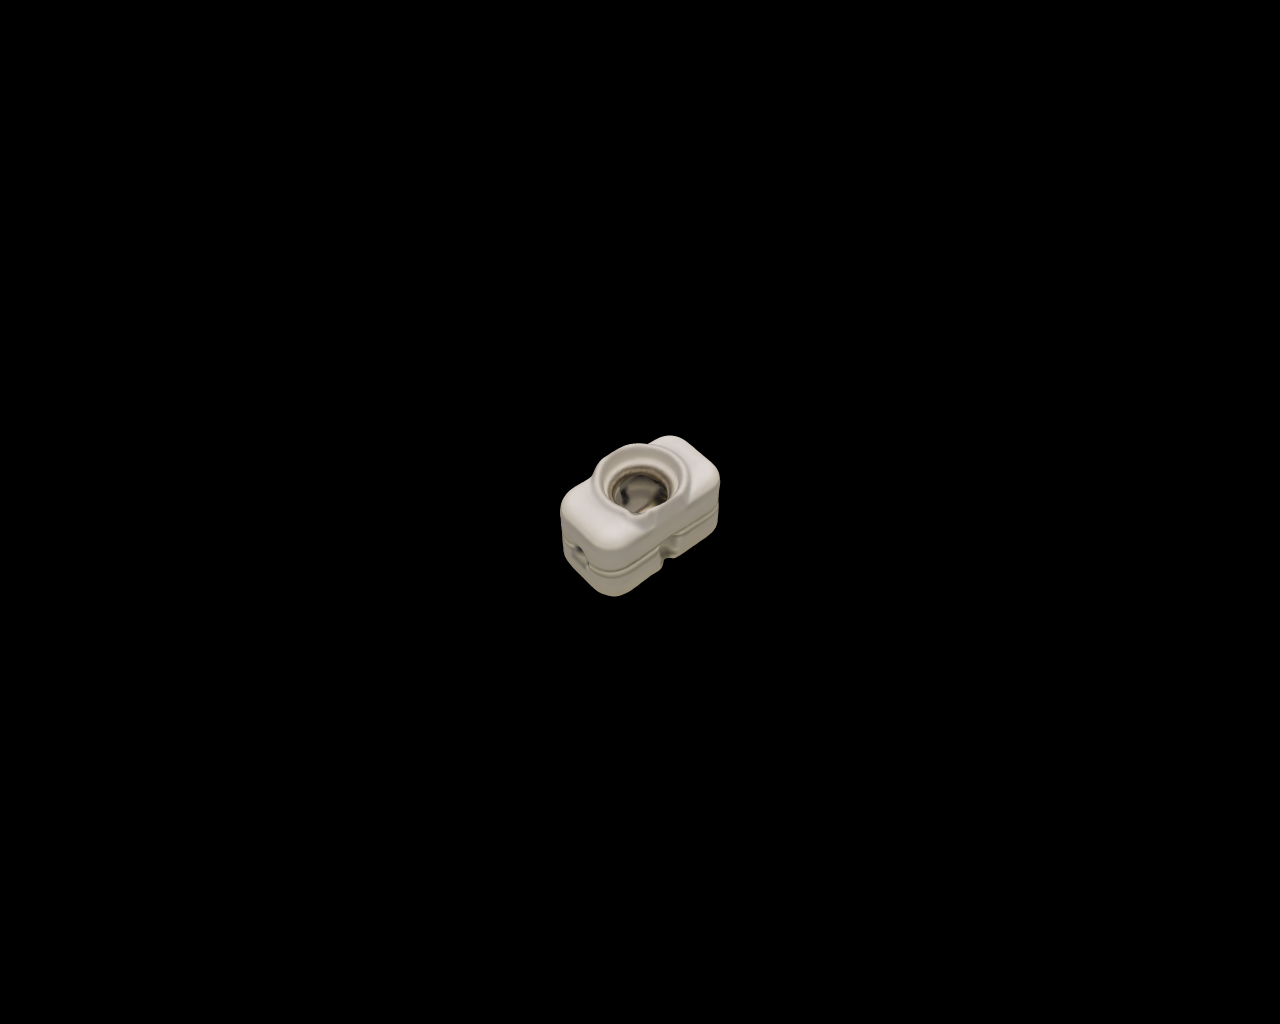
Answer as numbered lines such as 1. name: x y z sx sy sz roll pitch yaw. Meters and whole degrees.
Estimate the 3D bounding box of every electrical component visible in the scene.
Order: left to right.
1. electrical component: 0.001 -0.003 0.650 0.095 0.059 0.054 -33 58 -24
